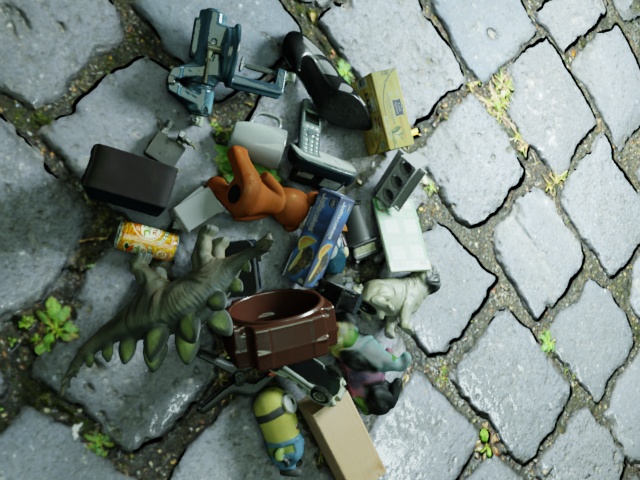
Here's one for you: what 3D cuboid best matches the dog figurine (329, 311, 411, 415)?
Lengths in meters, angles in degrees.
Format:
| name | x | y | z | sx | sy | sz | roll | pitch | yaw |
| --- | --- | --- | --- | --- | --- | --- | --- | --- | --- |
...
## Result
| name | x | y | z | sx | sy | sz | roll | pitch | yaw |
| --- | --- | --- | --- | --- | --- | --- | --- | --- | --- |
| dog figurine | 0.067 | 0.260 | 1.146 | 0.219 | 0.108 | 0.191 | 22 | 83 | -18 |

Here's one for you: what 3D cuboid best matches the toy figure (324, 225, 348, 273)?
| name | x | y | z | sx | sy | sz | roll | pitch | yaw |
| --- | --- | --- | --- | --- | --- | --- | --- | --- | --- |
| toy figure | 0.031 | -0.006 | 1.151 | 0.064 | 0.058 | 0.154 | 2 | 91 | -4 |

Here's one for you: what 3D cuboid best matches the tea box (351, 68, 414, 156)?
| name | x | y | z | sx | sy | sz | roll | pitch | yaw |
| --- | --- | --- | --- | --- | --- | --- | --- | --- | --- |
| tea box | 0.137 | -0.278 | 1.182 | 0.068 | 0.098 | 0.169 | -18 | 99 | -23 |

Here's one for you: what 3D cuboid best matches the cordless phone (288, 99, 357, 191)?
| name | x | y | z | sx | sy | sz | roll | pitch | yaw |
| --- | --- | --- | --- | --- | --- | --- | --- | --- | --- |
| cordless phone | 0.007 | -0.204 | 1.141 | 0.146 | 0.089 | 0.184 | 15 | 65 | -23 |

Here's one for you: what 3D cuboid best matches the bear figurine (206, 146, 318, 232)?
| name | x | y | z | sx | sy | sz | roll | pitch | yaw |
| --- | --- | --- | --- | --- | --- | --- | --- | --- | --- |
| bear figurine | -0.105 | -0.093 | 1.075 | 0.196 | 0.120 | 0.132 | 4 | 43 | -49 |

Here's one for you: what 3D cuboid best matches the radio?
| name | x | y | z | sx | sy | sz | roll | pitch | yaw |
| --- | --- | --- | --- | --- | --- | --- | --- | --- | --- |
| radio | -0.320 | -0.094 | 0.904 | 0.131 | 0.230 | 0.073 | 18 | 82 | -19 |

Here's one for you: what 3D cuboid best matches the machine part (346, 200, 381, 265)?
| name | x | y | z | sx | sy | sz | roll | pitch | yaw |
| --- | --- | --- | --- | --- | --- | --- | --- | --- | --- |
| machine part | 0.086 | -0.022 | 1.191 | 0.084 | 0.039 | 0.138 | -23 | 101 | -15 |

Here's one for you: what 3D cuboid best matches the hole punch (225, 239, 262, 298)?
| name | x | y | z | sx | sy | sz | roll | pitch | yaw |
| --- | --- | --- | --- | --- | --- | --- | --- | --- | --- |
| hole punch | -0.173 | 0.055 | 1.056 | 0.116 | 0.092 | 0.142 | -5 | 95 | 6 |

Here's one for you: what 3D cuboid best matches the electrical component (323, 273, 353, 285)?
| name | x | y | z | sx | sy | sz | roll | pitch | yaw |
| --- | --- | --- | --- | --- | --- | --- | --- | --- | --- |
| electrical component | 0.027 | 0.103 | 1.171 | 0.094 | 0.021 | 0.063 | 2 | 90 | -24 |

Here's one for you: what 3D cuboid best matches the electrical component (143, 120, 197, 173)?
| name | x | y | z | sx | sy | sz | roll | pitch | yaw |
| --- | --- | --- | --- | --- | --- | --- | --- | --- | --- |
| electrical component | -0.285 | -0.169 | 1.018 | 0.078 | 0.045 | 0.102 | 40 | 74 | -20 |

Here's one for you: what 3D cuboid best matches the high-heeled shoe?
| name | x | y | z | sx | sy | sz | roll | pitch | yaw |
| --- | --- | --- | --- | --- | --- | --- | --- | --- | --- |
| high-heeled shoe | 0.018 | -0.337 | 1.145 | 0.248 | 0.086 | 0.145 | 35 | 35 | -32 |

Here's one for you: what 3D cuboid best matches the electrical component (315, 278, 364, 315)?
| name | x | y | z | sx | sy | sz | roll | pitch | yaw |
| --- | --- | --- | --- | --- | --- | --- | --- | --- | --- |
| electrical component | 0.050 | 0.123 | 1.124 | 0.119 | 0.075 | 0.047 | 22 | 91 | -45 |

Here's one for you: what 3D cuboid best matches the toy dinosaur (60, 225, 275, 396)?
| name | x | y | z | sx | sy | sz | roll | pitch | yaw |
| --- | --- | --- | --- | --- | --- | --- | --- | --- | --- |
| toy dinosaur | -0.272 | 0.118 | 0.934 | 0.471 | 0.105 | 0.199 | -28 | 60 | 14 |

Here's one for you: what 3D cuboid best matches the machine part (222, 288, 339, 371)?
| name | x | y | z | sx | sy | sz | roll | pitch | yaw |
| --- | --- | --- | --- | --- | --- | --- | --- | --- | --- |
| machine part | -0.081 | 0.159 | 1.016 | 0.201 | 0.202 | 0.087 | -10 | 104 | -19 |

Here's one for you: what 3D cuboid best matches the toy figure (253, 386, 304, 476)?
| name | x | y | z | sx | sy | sz | roll | pitch | yaw |
| --- | --- | --- | --- | --- | --- | --- | --- | --- | --- |
| toy figure | -0.081 | 0.387 | 1.089 | 0.089 | 0.082 | 0.180 | -12 | 97 | -26 |

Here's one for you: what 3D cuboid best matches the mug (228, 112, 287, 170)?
| name | x | y | z | sx | sy | sz | roll | pitch | yaw |
| --- | --- | --- | --- | --- | --- | --- | --- | --- | --- |
| mug | -0.124 | -0.206 | 1.075 | 0.107 | 0.081 | 0.109 | 14 | 83 | -15 |

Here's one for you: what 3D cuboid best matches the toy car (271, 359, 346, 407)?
| name | x | y | z | sx | sy | sz | roll | pitch | yaw |
| --- | --- | --- | --- | --- | --- | --- | --- | --- | --- |
| toy car | -0.038 | 0.260 | 1.085 | 0.202 | 0.056 | 0.073 | 34 | 44 | 2 |

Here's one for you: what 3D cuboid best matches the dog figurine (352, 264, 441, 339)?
| name | x | y | z | sx | sy | sz | roll | pitch | yaw |
| --- | --- | --- | --- | --- | --- | --- | --- | --- | --- |
| dog figurine | 0.173 | 0.102 | 1.207 | 0.172 | 0.121 | 0.190 | 45 | 59 | -21 |

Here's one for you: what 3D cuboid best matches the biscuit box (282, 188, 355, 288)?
| name | x | y | z | sx | sy | sz | roll | pitch | yaw |
| --- | --- | --- | --- | --- | --- | --- | --- | --- | --- |
| biscuit box | -0.002 | -0.003 | 1.098 | 0.062 | 0.059 | 0.202 | 11 | 104 | -59 |

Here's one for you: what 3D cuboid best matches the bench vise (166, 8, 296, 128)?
| name | x | y | z | sx | sy | sz | roll | pitch | yaw |
| --- | --- | --- | --- | --- | --- | --- | --- | --- | --- |
| bench vise | -0.167 | -0.315 | 1.035 | 0.240 | 0.129 | 0.223 | 8 | 88 | -19 |
